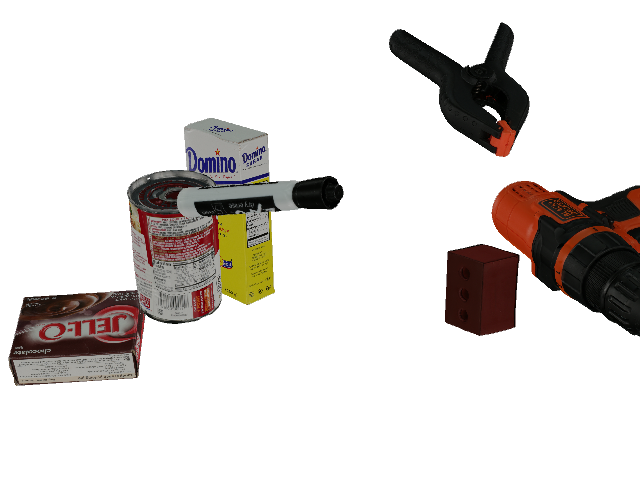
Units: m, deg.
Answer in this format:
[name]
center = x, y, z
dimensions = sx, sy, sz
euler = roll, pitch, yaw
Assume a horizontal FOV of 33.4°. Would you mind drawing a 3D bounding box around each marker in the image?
[marker]
center = -0.037, -0.025, 0.633
dimensions = 0.121, 0.020, 0.020
euler = -2, -1, 39

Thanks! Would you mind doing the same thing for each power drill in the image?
[power drill]
center = 0.236, -0.004, 0.732
dimensions = 0.187, 0.057, 0.185
euler = -10, 29, -18

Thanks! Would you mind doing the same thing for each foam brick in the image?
[foam brick]
center = 0.160, 0.049, 1.062
dimensions = 0.051, 0.078, 0.053
euler = -12, 20, -36

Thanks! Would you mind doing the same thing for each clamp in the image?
[clamp]
center = 0.128, -0.142, 0.957
dimensions = 0.120, 0.039, 0.171
euler = -4, 44, -2

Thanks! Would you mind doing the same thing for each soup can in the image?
[soup can]
center = -0.112, 0.005, 0.831
dimensions = 0.068, 0.102, 0.068
euler = 0, 29, 0

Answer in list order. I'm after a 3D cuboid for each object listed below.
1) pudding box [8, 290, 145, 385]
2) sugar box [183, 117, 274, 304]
[pudding box]
center = -0.220, 0.088, 0.975
dimensions = 0.113, 0.039, 0.090
euler = -5, 33, -2
[sugar box]
center = -0.094, -0.031, 1.101
dimensions = 0.048, 0.176, 0.093
euler = -24, 30, -38
